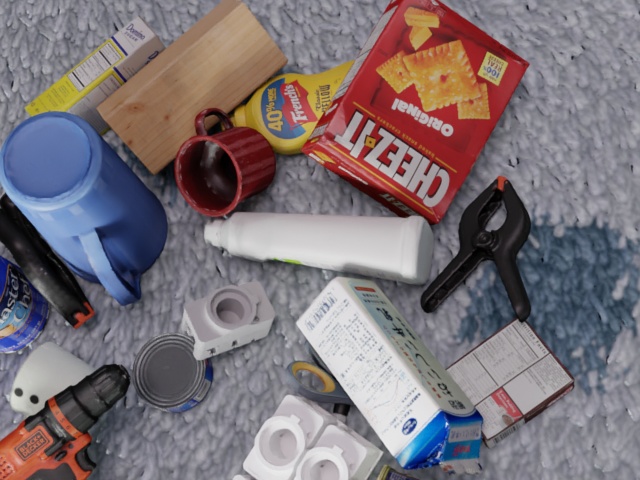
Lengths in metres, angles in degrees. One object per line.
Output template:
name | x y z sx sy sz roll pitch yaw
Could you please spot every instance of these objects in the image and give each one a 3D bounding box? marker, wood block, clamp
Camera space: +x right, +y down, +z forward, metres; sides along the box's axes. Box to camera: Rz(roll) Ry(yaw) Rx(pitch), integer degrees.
marker | 0.013 0.217 1.130 0.020 0.020 0.121 11 75 16
wood block | -0.150 -0.182 1.248 0.206 0.090 0.091 -41 24 -3
clamp | -0.335 0.011 1.219 0.036 0.164 0.210 -39 78 2
clamp | 0.188 0.013 1.136 0.120 0.039 0.171 16 72 28

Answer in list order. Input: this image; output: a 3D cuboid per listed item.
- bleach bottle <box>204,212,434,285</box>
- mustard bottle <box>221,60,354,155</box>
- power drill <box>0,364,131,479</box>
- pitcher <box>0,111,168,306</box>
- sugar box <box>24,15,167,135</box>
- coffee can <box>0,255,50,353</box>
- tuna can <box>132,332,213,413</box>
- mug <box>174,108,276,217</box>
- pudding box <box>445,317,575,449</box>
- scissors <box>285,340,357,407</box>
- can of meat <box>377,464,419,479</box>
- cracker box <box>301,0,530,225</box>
bleach bottle | -0.008 0.001 1.162 0.251 0.102 0.068 6 80 16
mustard bottle | -0.022 -0.149 1.241 0.192 0.058 0.096 -9 72 11
power drill | -0.235 0.247 1.121 0.184 0.057 0.187 -37 92 -1
pitcher | -0.252 -0.035 1.157 0.149 0.243 0.145 24 77 12
sugar box | -0.260 -0.184 1.290 0.176 0.093 0.048 -42 67 -4
coffee can | -0.383 0.064 1.208 0.103 0.140 0.103 -4 71 11
tuna can | -0.163 0.148 1.186 0.086 0.033 0.086 -4 71 12
mug | -0.107 -0.093 1.204 0.093 0.081 0.117 -16 98 36
pudding box | 0.192 0.146 1.103 0.113 0.039 0.090 -35 66 -2
scissors | 0.041 0.177 1.112 0.096 0.016 0.202 -19 57 -43
can of meat | 0.098 0.265 1.050 0.084 0.102 0.057 18 78 16
cracker box | 0.106 -0.146 1.166 0.164 0.072 0.213 33 79 -11
